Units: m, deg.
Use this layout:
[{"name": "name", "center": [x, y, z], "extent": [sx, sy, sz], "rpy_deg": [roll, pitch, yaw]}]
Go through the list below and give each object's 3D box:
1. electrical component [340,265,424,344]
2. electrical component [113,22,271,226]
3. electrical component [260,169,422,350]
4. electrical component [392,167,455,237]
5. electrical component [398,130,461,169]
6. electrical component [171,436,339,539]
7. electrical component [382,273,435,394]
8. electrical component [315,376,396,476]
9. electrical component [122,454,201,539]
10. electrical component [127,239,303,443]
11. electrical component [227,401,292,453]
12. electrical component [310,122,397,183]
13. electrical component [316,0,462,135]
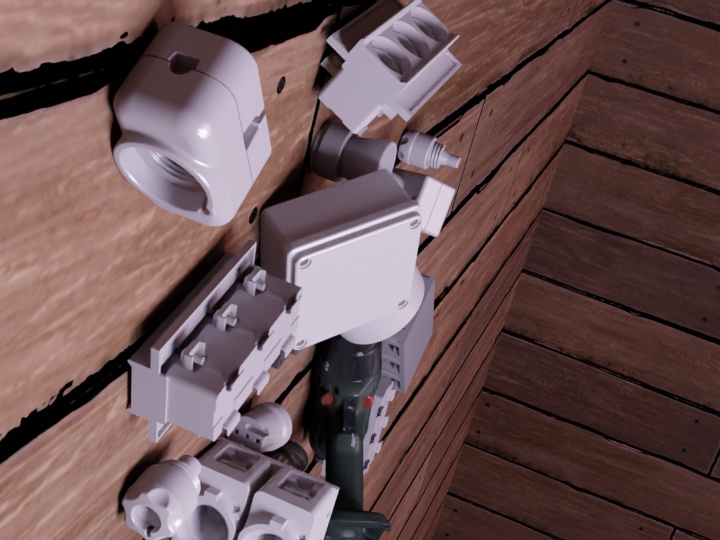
[{"name": "electrical component", "center": [0.006, 0.014, 0.944], "extent": [0.064, 0.099, 0.099], "rpy_deg": [52, 54, -39]}, {"name": "electrical component", "center": [-0.084, -0.067, 0.538], "extent": [0.095, 0.054, 0.059], "rpy_deg": [87, 27, -61]}, {"name": "electrical component", "center": [-0.016, -0.007, 0.800], "extent": [0.109, 0.056, 0.108], "rpy_deg": [-20, 143, -22]}, {"name": "electrical component", "center": [0.027, -0.070, 0.968], "extent": [0.076, 0.083, 0.047], "rpy_deg": [21, 90, -39]}, {"name": "electrical component", "center": [0.071, -0.117, 1.079], "extent": [0.035, 0.061, 0.035], "rpy_deg": [21, 90, -77]}, {"name": "electrical component", "center": [-0.098, 0.241, 0.844], "extent": [0.060, 0.105, 0.186], "rpy_deg": [-35, 144, -68]}, {"name": "electrical component", "center": [0.040, 0.068, 1.240], "extent": [0.150, 0.062, 0.089], "rpy_deg": [85, 29, -63]}, {"name": "electrical component", "center": [-0.005, 0.169, 1.212], "extent": [0.078, 0.063, 0.121], "rpy_deg": [-51, 158, -54]}, {"name": "electrical component", "center": [-0.128, 0.147, 0.718], "extent": [0.062, 0.043, 0.043], "rpy_deg": [-51, 158, -58]}, {"name": "electrical component", "center": [-0.087, 0.048, 0.682], "extent": [0.121, 0.063, 0.078], "rpy_deg": [-54, 160, -49]}, {"name": "electrical component", "center": [-0.084, 0.132, 0.888], "extent": [0.046, 0.040, 0.040], "rpy_deg": [-13, 123, -67]}, {"name": "electrical component", "center": [-0.005, -0.086, 0.830], "extent": [0.045, 0.055, 0.045], "rpy_deg": [21, 90, -77]}, {"name": "electrical component", "center": [0.020, -0.152, 0.799], "extent": [0.063, 0.079, 0.121], "rpy_deg": [-42, -175, 35]}]
